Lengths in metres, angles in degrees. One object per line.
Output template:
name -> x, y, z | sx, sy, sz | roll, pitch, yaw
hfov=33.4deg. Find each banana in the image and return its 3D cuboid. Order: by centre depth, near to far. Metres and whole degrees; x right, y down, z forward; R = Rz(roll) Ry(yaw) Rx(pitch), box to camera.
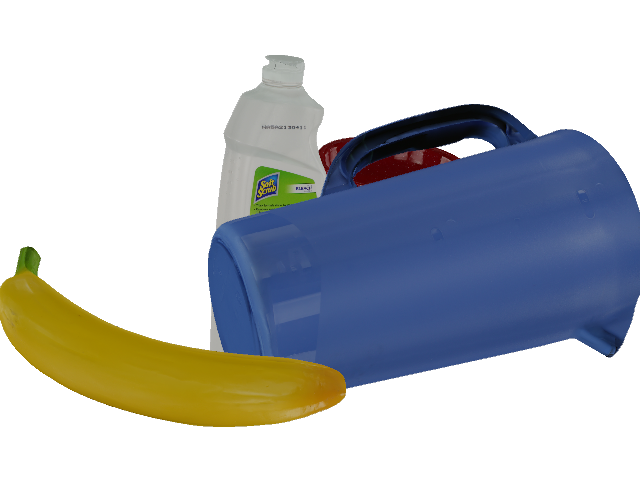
banana -> -0.088, 0.054, 0.524 | 0.198, 0.069, 0.037 | 22, -38, 17

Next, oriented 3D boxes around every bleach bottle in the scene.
bleach bottle -> -0.031, -0.017, 0.833 | 0.102, 0.251, 0.068 | -4, 21, -27

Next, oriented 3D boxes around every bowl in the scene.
bowl -> 0.073, -0.055, 1.100 | 0.162, 0.055, 0.162 | 5, 24, -2

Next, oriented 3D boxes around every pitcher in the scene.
pitcher -> 0.057, 0.009, 0.650 | 0.242, 0.145, 0.149 | -12, 19, -18
